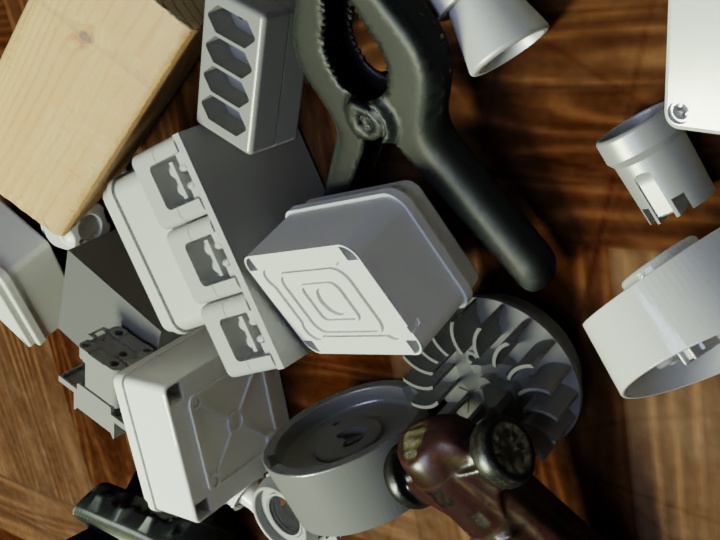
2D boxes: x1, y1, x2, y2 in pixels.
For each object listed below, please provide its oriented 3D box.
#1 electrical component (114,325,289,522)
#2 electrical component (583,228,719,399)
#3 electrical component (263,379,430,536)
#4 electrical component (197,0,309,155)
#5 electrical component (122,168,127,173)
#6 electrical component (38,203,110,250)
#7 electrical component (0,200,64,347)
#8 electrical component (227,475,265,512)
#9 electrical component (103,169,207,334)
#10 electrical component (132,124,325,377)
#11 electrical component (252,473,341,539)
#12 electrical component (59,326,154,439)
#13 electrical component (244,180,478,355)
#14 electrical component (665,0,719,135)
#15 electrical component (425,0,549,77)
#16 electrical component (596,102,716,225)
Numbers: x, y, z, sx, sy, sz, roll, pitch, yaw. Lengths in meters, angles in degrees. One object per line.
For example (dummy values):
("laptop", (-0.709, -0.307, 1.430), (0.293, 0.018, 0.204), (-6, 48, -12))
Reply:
("electrical component", (-0.107, 0.102, 0.760), (0.056, 0.109, 0.108), (7, 116, 38))
("electrical component", (0.154, 0.021, 0.485), (0.064, 0.099, 0.099), (57, 137, 12))
("electrical component", (0.000, 0.122, 0.675), (0.108, 0.108, 0.060), (-7, 113, 45))
("electrical component", (-0.046, -0.120, 0.607), (0.047, 0.076, 0.083), (34, 131, 30))
("electrical component", (-0.221, -0.085, 0.812), (0.077, 0.044, 0.079), (56, 137, 4))
("electrical component", (-0.230, -0.038, 0.847), (0.062, 0.043, 0.043), (13, 120, 40))
("electrical component", (-0.296, -0.006, 0.891), (0.109, 0.056, 0.108), (37, 156, 23))
("electrical component", (-0.093, 0.164, 0.828), (0.062, 0.043, 0.043), (39, 133, 19))
("electrical component", (-0.110, -0.023, 0.718), (0.057, 0.078, 0.113), (-18, 99, 43))
("electrical component", (-0.066, -0.020, 0.669), (0.062, 0.089, 0.150), (-16, 100, 46))
("electrical component", (-0.039, 0.164, 0.767), (0.058, 0.057, 0.078), (-1, 111, 43))
("electrical component", (-0.178, 0.079, 0.786), (0.081, 0.042, 0.063), (28, 126, 28))
("electrical component", (0.000, 0.000, 0.595), (0.113, 0.057, 0.078), (-5, 126, 54))
("electrical component", (0.180, -0.106, 0.418), (0.109, 0.056, 0.108), (15, 121, 37))
("electrical component", (0.060, -0.129, 0.526), (0.045, 0.045, 0.055), (-34, 87, 47))
("electrical component", (0.139, -0.049, 0.501), (0.040, 0.040, 0.046), (-25, 100, 47))
